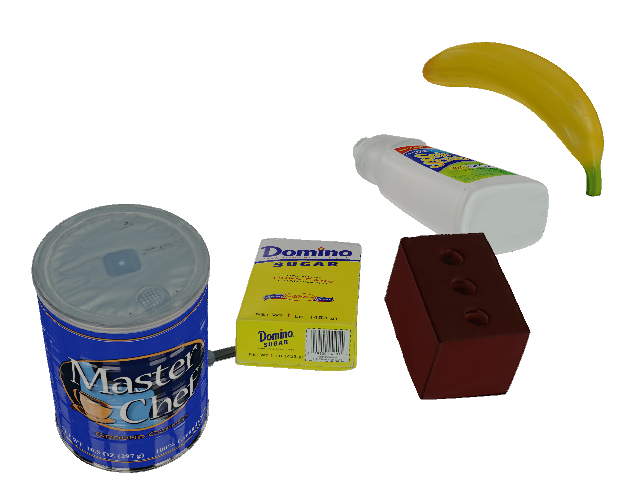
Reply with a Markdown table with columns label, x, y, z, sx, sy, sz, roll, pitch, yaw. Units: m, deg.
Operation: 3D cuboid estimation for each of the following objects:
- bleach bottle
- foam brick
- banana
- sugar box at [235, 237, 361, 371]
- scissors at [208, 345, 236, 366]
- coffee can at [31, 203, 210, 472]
| label | x | y | z | sx | sy | sz | roll | pitch | yaw |
| --- | --- | --- | --- | --- | --- | --- | --- | --- | --- |
| bleach bottle | 0.102 | -0.057 | 1.034 | 0.102 | 0.068 | 0.251 | -8 | 22 | -29 |
| foam brick | 0.073 | 0.042 | 0.590 | 0.053 | 0.051 | 0.078 | -3 | 46 | -16 |
| banana | 0.151 | -0.112 | 0.821 | 0.037 | 0.070 | 0.198 | 2 | 32 | -43 |
| sugar box | -0.014 | 0.047 | 0.881 | 0.093 | 0.048 | 0.176 | 3 | 23 | 1 |
| scissors | -0.128 | 0.139 | 1.160 | 0.201 | 0.016 | 0.096 | -2 | 27 | -21 |
| coffee can | -0.121 | 0.062 | 0.668 | 0.103 | 0.140 | 0.103 | 3 | 43 | -3 |
